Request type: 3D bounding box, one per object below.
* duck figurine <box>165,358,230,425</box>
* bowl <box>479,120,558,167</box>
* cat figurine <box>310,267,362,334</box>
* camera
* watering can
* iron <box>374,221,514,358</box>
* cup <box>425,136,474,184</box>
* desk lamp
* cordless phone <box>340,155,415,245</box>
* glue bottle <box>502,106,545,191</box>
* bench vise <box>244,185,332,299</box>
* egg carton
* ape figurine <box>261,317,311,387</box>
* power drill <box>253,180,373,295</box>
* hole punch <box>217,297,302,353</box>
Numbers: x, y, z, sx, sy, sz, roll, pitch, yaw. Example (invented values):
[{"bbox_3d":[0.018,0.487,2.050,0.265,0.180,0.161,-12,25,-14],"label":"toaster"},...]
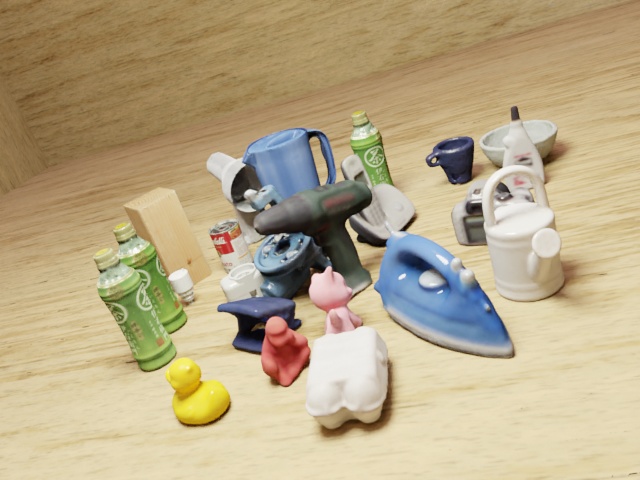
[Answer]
[{"bbox_3d":[-0.184,0.212,0.830,0.104,0.086,0.078,3,32,40],"label":"duck figurine"},{"bbox_3d":[0.443,-0.203,1.272,0.167,0.075,0.167,-16,24,7],"label":"bowl"},{"bbox_3d":[0.020,0.100,0.879,0.067,0.118,0.127,-17,24,5],"label":"cat figurine"},{"bbox_3d":[0.320,-0.066,1.037,0.142,0.101,0.137,-5,28,29],"label":"camera"},{"bbox_3d":[0.295,-0.014,0.829,0.101,0.194,0.172,-28,25,-19],"label":"watering can"},{"bbox_3d":[0.173,0.059,0.825,0.119,0.142,0.257,-28,25,-19],"label":"iron"},{"bbox_3d":[0.295,-0.168,1.281,0.118,0.095,0.091,-25,25,-13],"label":"cup"},{"bbox_3d":[-0.183,-0.100,1.337,0.118,0.214,0.202,-32,27,-26],"label":"desk lamp"},{"bbox_3d":[0.110,-0.097,1.151,0.093,0.185,0.148,2,32,39],"label":"cordless phone"},{"bbox_3d":[0.397,-0.183,1.141,0.078,0.173,0.037,-16,24,7],"label":"glue bottle"},{"bbox_3d":[-0.057,-0.019,1.064,0.121,0.220,0.208,-1,29,34],"label":"bench vise"},{"bbox_3d":[0.038,0.178,0.759,0.107,0.069,0.150,-14,24,11],"label":"egg carton"},{"bbox_3d":[-0.057,0.156,0.847,0.078,0.092,0.076,-22,24,-6],"label":"ape figurine"},{"bbox_3d":[0.009,0.004,0.982,0.230,0.209,0.075,-34,28,-31],"label":"power drill"},{"bbox_3d":[-0.102,0.123,0.953,0.108,0.091,0.101,1,31,37],"label":"hole punch"}]
